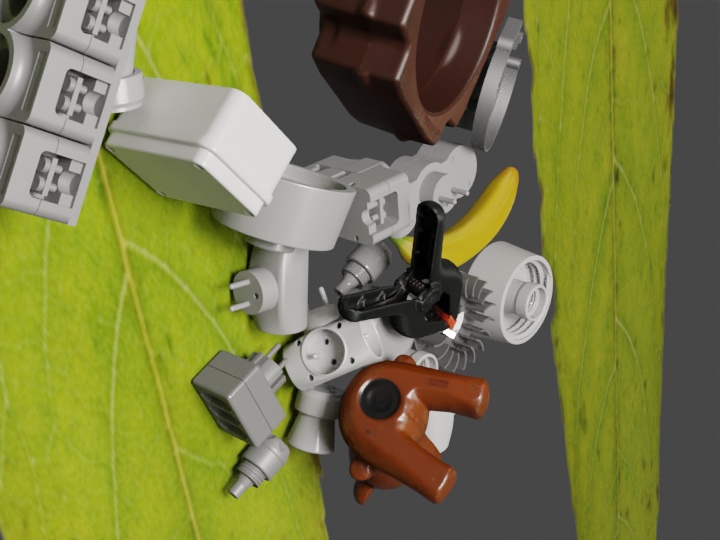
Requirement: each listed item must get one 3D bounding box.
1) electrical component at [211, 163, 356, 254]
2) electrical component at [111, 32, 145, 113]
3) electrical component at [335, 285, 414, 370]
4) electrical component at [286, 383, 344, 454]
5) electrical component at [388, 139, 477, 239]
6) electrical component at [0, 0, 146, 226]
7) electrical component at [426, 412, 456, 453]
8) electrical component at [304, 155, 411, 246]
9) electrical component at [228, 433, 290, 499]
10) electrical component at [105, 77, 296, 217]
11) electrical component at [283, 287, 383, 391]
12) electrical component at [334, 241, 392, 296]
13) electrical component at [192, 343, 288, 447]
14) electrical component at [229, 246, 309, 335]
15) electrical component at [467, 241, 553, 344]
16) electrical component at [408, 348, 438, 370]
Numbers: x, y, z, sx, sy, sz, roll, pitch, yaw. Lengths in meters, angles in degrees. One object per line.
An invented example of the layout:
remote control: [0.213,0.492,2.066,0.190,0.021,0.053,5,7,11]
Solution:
electrical component: [-0.063,-0.047,0.832,0.108,0.108,0.060,3,107,-50]
electrical component: [-0.169,-0.137,0.721,0.045,0.045,0.055,-25,122,-42]
electrical component: [0.012,0.053,0.995,0.080,0.051,0.080,-21,119,-43]
electrical component: [-0.039,0.133,0.972,0.045,0.045,0.055,7,98,-50]
electrical component: [0.065,-0.074,0.993,0.138,0.074,0.052,-35,128,-36]
electrical component: [-0.201,-0.113,0.657,0.062,0.089,0.150,17,91,-51]
electrical component: [0.079,0.139,1.111,0.079,0.044,0.077,-27,123,-41]
electrical component: [-0.005,-0.061,0.903,0.056,0.089,0.050,-28,124,-40]
electrical component: [-0.091,0.172,0.935,0.061,0.035,0.035,-49,135,-23]
electrical component: [-0.113,-0.086,0.752,0.078,0.113,0.057,45,66,-47]
electrical component: [-0.030,0.055,0.938,0.079,0.077,0.044,69,17,12]
electrical component: [0.000,0.000,0.976,0.061,0.035,0.035,-47,135,-23]
electrical component: [-0.088,0.094,0.898,0.076,0.047,0.065,-47,134,-27]
electrical component: [-0.078,0.014,0.883,0.079,0.044,0.077,-17,116,-45]
electrical component: [0.165,0.028,1.157,0.108,0.060,0.108,-21,119,-44]
electrical component: [0.047,0.095,1.056,0.040,0.046,0.040,-21,119,-44]
